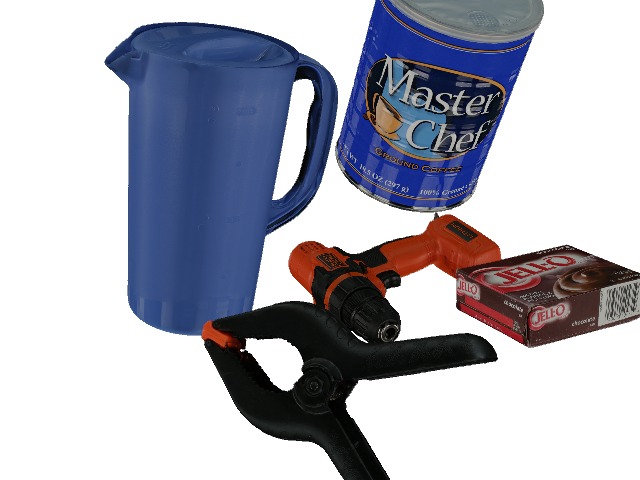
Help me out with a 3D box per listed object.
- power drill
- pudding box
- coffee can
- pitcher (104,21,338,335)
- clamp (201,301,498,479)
[{"bbox_3d":[0.083,0.035,1.057,0.187,0.057,0.185,-12,28,-23],"label":"power drill"},{"bbox_3d":[0.172,0.039,0.803,0.113,0.039,0.090,-9,20,-27],"label":"pudding box"},{"bbox_3d":[0.074,-0.104,0.697,0.102,0.140,0.103,8,42,-8],"label":"coffee can"},{"bbox_3d":[-0.087,-0.049,0.876,0.149,0.243,0.144,18,26,21],"label":"pitcher"},{"bbox_3d":[0.005,0.094,0.600,0.172,0.120,0.039,13,-9,27],"label":"clamp"}]
